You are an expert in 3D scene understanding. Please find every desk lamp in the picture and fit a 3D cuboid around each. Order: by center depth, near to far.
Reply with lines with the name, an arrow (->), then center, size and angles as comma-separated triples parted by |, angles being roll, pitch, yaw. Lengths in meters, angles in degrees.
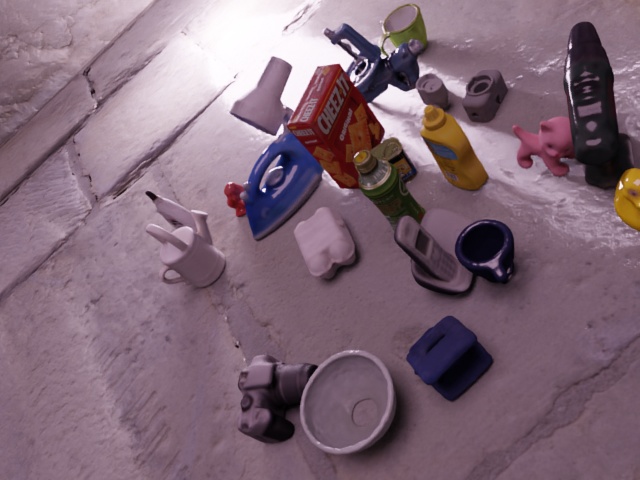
desk lamp -> -0.087, -0.315, 1.362 | 0.117, 0.214, 0.203 | 27, 77, 46

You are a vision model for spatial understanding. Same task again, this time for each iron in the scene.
iron -> -0.105, -0.135, 1.292 | 0.118, 0.142, 0.258 | 26, 76, 45

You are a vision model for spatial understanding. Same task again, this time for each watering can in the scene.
watering can -> -0.310, 0.013, 1.294 | 0.100, 0.195, 0.173 | -6, 55, 34

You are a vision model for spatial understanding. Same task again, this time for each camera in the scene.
camera -> -0.069, 0.265, 0.990 | 0.136, 0.101, 0.143 | -14, 51, 29

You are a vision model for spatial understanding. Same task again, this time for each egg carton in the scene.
egg carton -> 0.011, 0.004, 1.151 | 0.107, 0.070, 0.150 | -36, 44, 9

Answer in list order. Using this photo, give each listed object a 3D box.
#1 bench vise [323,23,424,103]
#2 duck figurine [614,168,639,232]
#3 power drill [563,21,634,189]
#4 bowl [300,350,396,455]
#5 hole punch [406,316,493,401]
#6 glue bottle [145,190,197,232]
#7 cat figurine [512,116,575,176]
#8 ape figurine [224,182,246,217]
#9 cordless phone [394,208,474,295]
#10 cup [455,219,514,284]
bench vise -> 0.116, -0.419, 1.284 | 0.207, 0.220, 0.121 | -30, 45, 15
duck figurine -> 0.474, -0.073, 0.849 | 0.077, 0.086, 0.104 | -21, 48, 23
power drill -> 0.426, -0.189, 0.884 | 0.075, 0.209, 0.229 | -11, 53, 31
bowl -> 0.056, 0.266, 0.914 | 0.167, 0.075, 0.167 | -20, 48, 24
hole punch -> 0.187, 0.173, 0.874 | 0.108, 0.091, 0.100 | -45, 43, 0
glue bottle -> -0.367, -0.070, 1.416 | 0.077, 0.174, 0.037 | -3, 57, 36
cat figurine -> 0.385, -0.171, 0.967 | 0.127, 0.118, 0.067 | 22, 74, 45
ape figurine -> -0.195, -0.104, 1.372 | 0.076, 0.092, 0.077 | -50, 43, -6
cordless phone -> 0.187, -0.006, 0.941 | 0.093, 0.186, 0.147 | -5, 56, 34
cup -> 0.277, 0.036, 0.907 | 0.091, 0.095, 0.117 | -31, 45, 14
